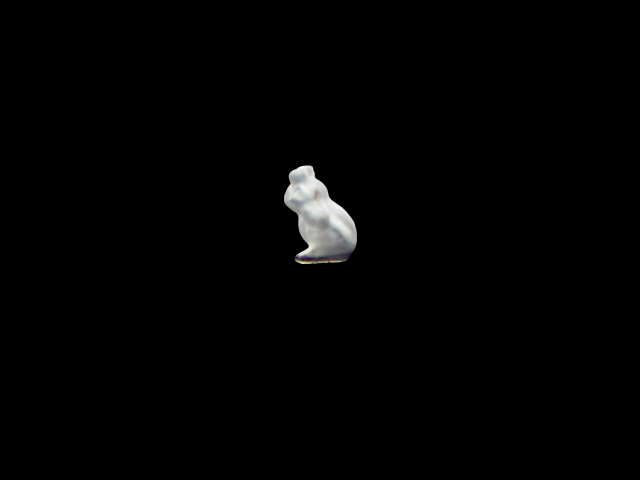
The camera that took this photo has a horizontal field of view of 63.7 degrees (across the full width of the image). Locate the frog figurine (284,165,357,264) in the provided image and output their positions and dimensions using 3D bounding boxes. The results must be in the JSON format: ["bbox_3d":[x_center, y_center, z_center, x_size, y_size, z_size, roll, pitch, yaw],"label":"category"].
[{"bbox_3d":[0.003,-0.043,0.850,0.122,0.159,0.137,0,1,21],"label":"frog figurine"}]
